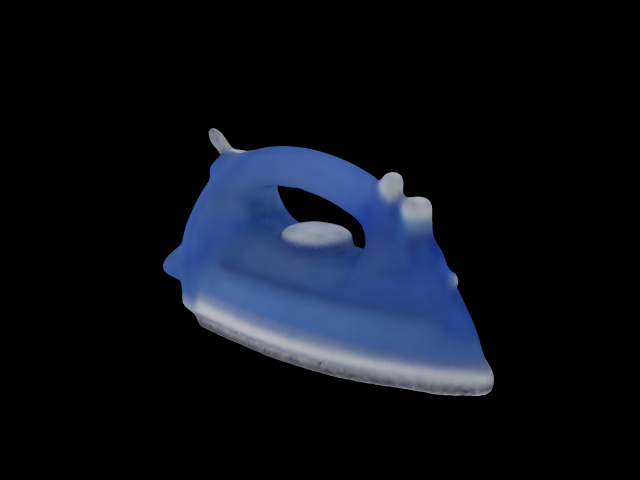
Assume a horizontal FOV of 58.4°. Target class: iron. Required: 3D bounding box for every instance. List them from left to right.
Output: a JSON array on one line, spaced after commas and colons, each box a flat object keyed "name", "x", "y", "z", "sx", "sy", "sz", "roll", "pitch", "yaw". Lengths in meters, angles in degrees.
[{"name": "iron", "x": 0.004, "y": 0.001, "z": 0.400, "sx": 0.257, "sy": 0.141, "sz": 0.119, "roll": 13, "pitch": 22, "yaw": 36}]
